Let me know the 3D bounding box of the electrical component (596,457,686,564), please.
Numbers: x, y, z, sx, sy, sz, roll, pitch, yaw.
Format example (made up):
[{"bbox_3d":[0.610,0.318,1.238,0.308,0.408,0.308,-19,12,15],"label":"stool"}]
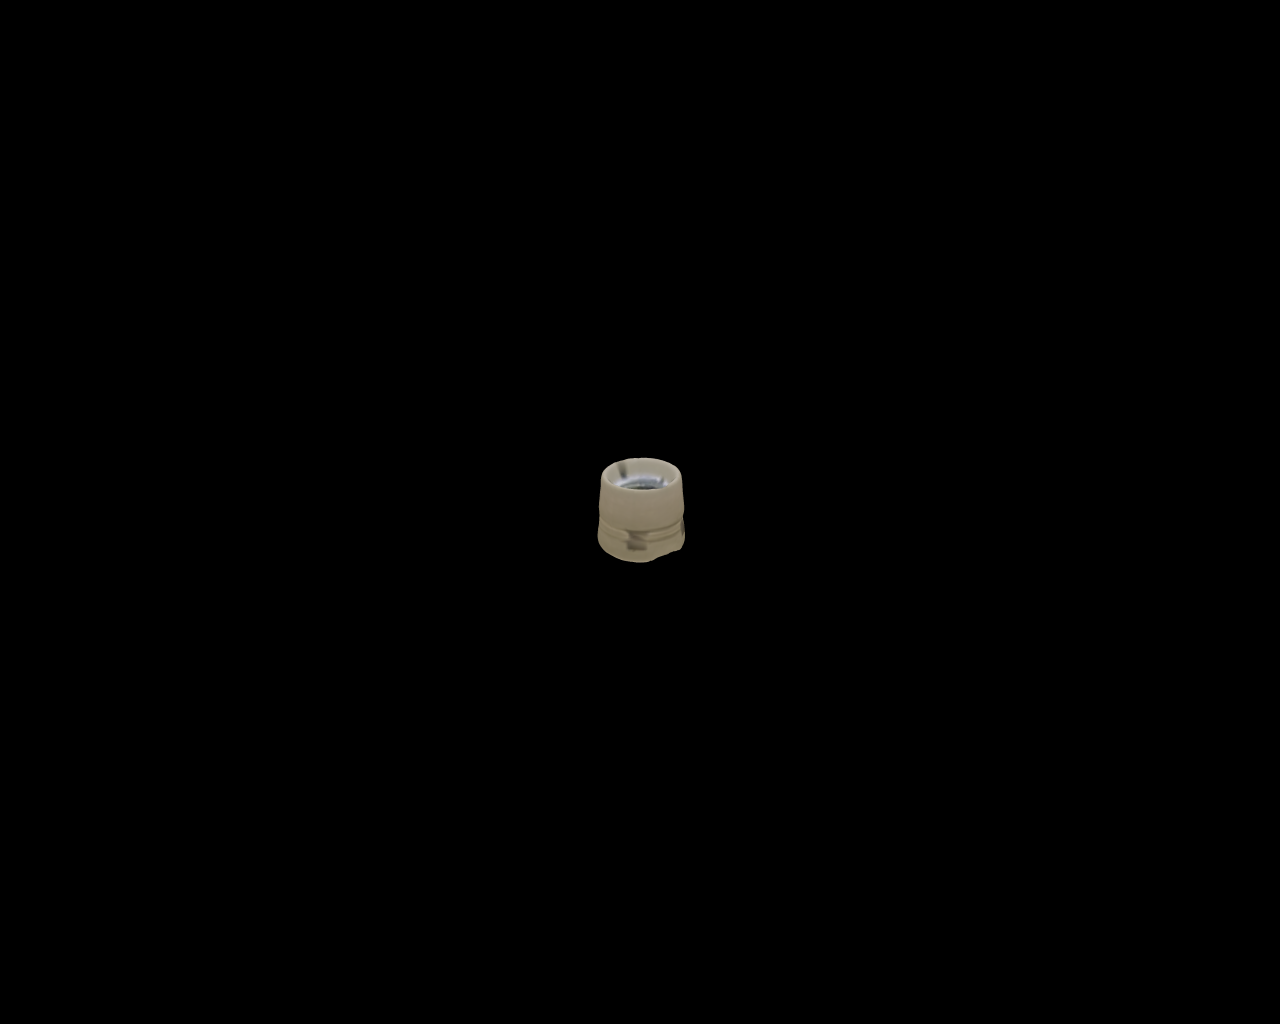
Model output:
[{"bbox_3d":[0.001,-0.003,0.650,0.055,0.047,0.055,0,27,0],"label":"electrical component"}]
